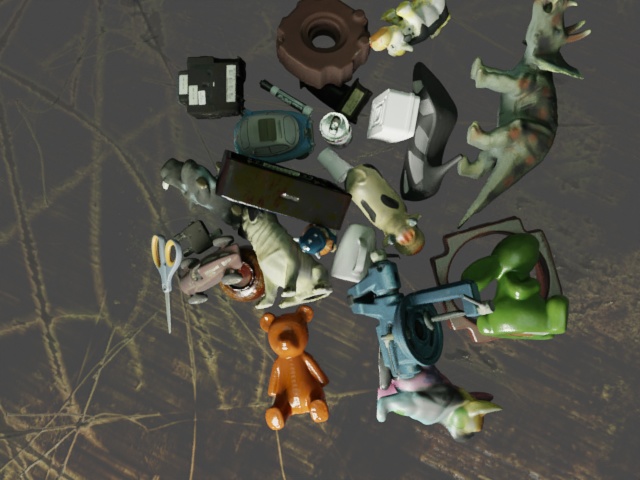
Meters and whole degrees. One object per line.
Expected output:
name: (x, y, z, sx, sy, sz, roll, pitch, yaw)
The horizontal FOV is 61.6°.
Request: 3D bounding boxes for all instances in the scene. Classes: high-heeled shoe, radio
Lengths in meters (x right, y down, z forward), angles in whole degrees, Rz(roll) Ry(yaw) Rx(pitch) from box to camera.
high-heeled shoe: (0.183, -0.198, 1.009, 0.145, 0.086, 0.249, -33, 61, 41)
radio: (-0.070, -0.091, 0.960, 0.229, 0.131, 0.073, 16, 103, -18)

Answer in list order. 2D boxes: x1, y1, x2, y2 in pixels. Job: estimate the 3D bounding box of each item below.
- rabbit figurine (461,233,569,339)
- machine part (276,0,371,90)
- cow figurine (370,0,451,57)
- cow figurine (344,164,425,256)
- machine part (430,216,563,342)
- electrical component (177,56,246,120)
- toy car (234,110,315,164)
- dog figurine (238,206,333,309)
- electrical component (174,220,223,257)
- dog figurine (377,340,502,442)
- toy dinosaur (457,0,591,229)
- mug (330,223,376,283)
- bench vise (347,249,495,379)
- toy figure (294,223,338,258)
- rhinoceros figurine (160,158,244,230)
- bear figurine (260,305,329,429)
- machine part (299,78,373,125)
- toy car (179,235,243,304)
rabbit figurine: (0.314, 0.073, 0.884, 0.159, 0.121, 0.170, -2, 72, 15)
machine part: (0.007, -0.370, 0.998, 0.179, 0.056, 0.179, 0, 73, -1)
cow figurine: (0.165, -0.387, 0.979, 0.167, 0.068, 0.098, -49, 119, -8)
cow figurine: (0.120, -0.055, 0.973, 0.085, 0.127, 0.195, -39, 83, 10)
machine part: (0.312, 0.070, 0.967, 0.201, 0.087, 0.201, -16, 87, 8)
electrical component: (-0.214, -0.298, 1.055, 0.134, 0.058, 0.114, 2, 89, 9)
toy car: (-0.094, -0.195, 1.016, 0.162, 0.103, 0.109, -3, 91, 10)
dog figurine: (-0.060, 0.022, 1.008, 0.121, 0.172, 0.190, -23, 71, 29)
electrical component: (-0.244, -0.008, 1.079, 0.094, 0.021, 0.063, -30, 86, 8)
dog figurine: (0.213, 0.264, 0.975, 0.219, 0.108, 0.191, 3, 88, 4)
toy dinosaur: (0.355, -0.211, 0.949, 0.192, 0.131, 0.404, 7, 97, 9)
mug: (0.067, 0.023, 0.995, 0.081, 0.109, 0.107, 11, 82, 1)
bench vise: (0.165, 0.106, 0.875, 0.241, 0.128, 0.223, -20, 67, 40)
toy figure: (-0.004, -0.003, 0.977, 0.064, 0.154, 0.057, 10, 94, 9)
rhinoceros figurine: (-0.216, -0.096, 1.038, 0.190, 0.112, 0.073, 34, 57, -7)
bear figurine: (-0.050, 0.229, 1.002, 0.120, 0.132, 0.195, -9, 95, 4)
machine part: (0.026, -0.286, 1.031, 0.139, 0.039, 0.084, 30, 102, 5)
toy car: (-0.210, 0.058, 1.012, 0.202, 0.053, 0.089, -28, 69, 47)
